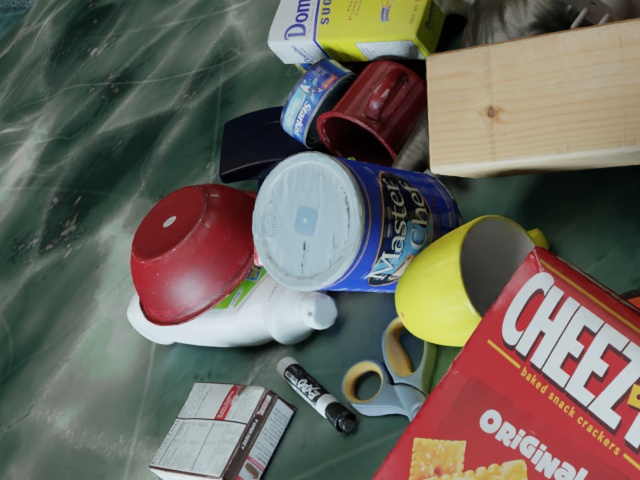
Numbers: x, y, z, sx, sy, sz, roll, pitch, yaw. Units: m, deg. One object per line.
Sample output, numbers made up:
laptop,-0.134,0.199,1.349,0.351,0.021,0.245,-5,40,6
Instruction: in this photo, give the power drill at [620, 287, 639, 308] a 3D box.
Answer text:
power drill,0.220,0.071,0.614,0.188,0.057,0.184,-22,40,34

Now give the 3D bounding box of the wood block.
wood block,0.187,-0.098,0.754,0.206,0.090,0.091,-3,88,36

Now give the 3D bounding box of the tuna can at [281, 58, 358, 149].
tuna can,0.000,-0.133,1.039,0.086,0.034,0.086,-49,-16,-19

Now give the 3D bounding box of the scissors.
scissors,0.059,0.133,0.782,0.096,0.016,0.201,-35,32,22

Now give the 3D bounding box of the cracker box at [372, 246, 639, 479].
cracker box,0.122,0.134,0.574,0.214,0.072,0.164,-57,41,8

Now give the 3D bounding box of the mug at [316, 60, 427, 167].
mug,0.058,-0.120,1.000,0.081,0.093,0.117,-53,-13,-21

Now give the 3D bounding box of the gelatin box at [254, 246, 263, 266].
gelatin box,-0.006,0.001,0.949,0.089,0.030,0.073,8,29,15

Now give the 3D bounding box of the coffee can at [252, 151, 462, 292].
coffee can,0.031,-0.010,0.831,0.103,0.140,0.103,-3,85,39

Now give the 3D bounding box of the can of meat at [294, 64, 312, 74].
can of meat,0.025,-0.201,1.141,0.084,0.102,0.057,-37,33,20

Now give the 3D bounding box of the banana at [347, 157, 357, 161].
banana,-0.011,-0.031,1.018,0.198,0.069,0.037,-33,52,40

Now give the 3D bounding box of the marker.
marker,-0.003,0.125,0.866,0.020,0.020,0.121,-49,30,-5

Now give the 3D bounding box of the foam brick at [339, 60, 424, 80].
foam brick,0.059,-0.173,1.087,0.053,0.078,0.051,-45,31,3

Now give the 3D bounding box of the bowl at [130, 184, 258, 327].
bowl,-0.126,0.001,1.007,0.162,0.055,0.162,-27,37,23

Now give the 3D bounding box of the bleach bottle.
bleach bottle,-0.078,0.061,0.999,0.251,0.068,0.102,5,60,51

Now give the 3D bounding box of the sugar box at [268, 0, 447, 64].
sugar box,0.038,-0.222,1.038,0.176,0.048,0.093,5,68,34

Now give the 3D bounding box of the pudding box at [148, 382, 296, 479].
pudding box,-0.084,0.167,0.901,0.114,0.039,0.090,-7,48,50
